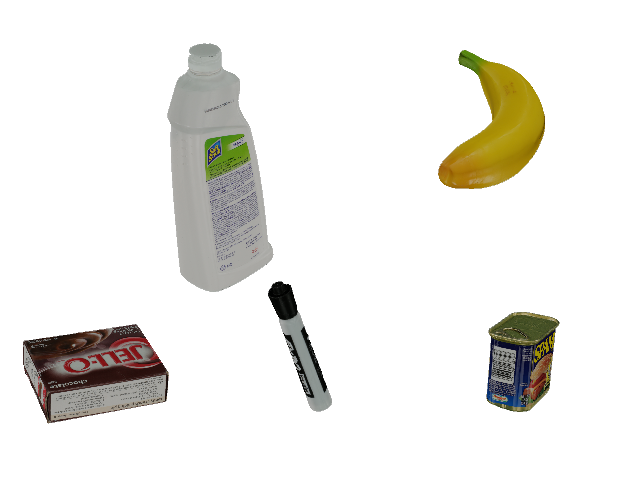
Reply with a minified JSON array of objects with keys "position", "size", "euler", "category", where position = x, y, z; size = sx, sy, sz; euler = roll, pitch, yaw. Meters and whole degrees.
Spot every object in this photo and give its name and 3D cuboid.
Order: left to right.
[{"position":[-0.206,0.120,0.974],"size":[0.113,0.039,0.090],"euler":[-9,28,-26],"category":"pudding box"},{"position":[-0.100,-0.075,1.053],"size":[0.068,0.251,0.102],"euler":[26,42,33],"category":"bleach bottle"},{"position":[-0.016,0.082,0.829],"size":[0.020,0.121,0.020],"euler":[-14,31,8],"category":"marker"},{"position":[0.124,-0.081,0.756],"size":[0.069,0.037,0.197],"euler":[8,32,6],"category":"banana"},{"position":[0.224,0.135,1.190],"size":[0.058,0.084,0.101],"euler":[10,16,28],"category":"can of meat"}]
